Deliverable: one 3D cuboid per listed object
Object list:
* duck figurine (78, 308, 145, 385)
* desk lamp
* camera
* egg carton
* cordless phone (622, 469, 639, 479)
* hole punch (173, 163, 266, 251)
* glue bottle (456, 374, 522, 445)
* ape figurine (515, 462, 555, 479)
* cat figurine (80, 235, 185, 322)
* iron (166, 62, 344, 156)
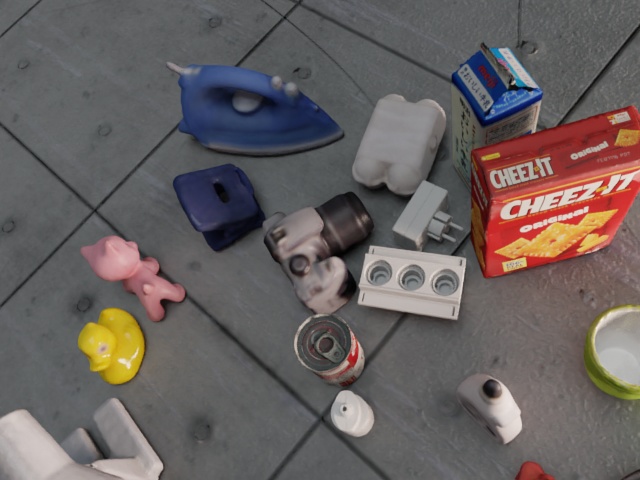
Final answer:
[{"bbox_3d":[-0.289,0.136,0.771,0.077,0.086,0.104,-15,64,7],"label":"duck figurine"},{"bbox_3d":[-0.270,0.269,0.634,0.118,0.214,0.202,-43,64,-7],"label":"desk lamp"},{"bbox_3d":[0.007,0.003,0.751,0.137,0.101,0.143,-32,63,-2],"label":"camera"},{"bbox_3d":[0.113,-0.134,0.805,0.107,0.069,0.150,14,70,19],"label":"egg carton"},{"bbox_3d":[0.331,0.274,0.502,0.094,0.185,0.147,-39,63,-5],"label":"cordless phone"},{"bbox_3d":[-0.143,-0.058,0.821,0.101,0.091,0.108,-31,63,-1],"label":"hole punch"},{"bbox_3d":[0.177,0.168,0.594,0.037,0.173,0.078,-40,63,-6],"label":"glue bottle"},{"bbox_3d":[0.229,0.265,0.584,0.076,0.092,0.077,-20,63,5],"label":"ape figurine"},{"bbox_3d":[-0.264,0.042,0.789,0.127,0.118,0.067,37,79,25],"label":"cat figurine"},{"bbox_3d":[-0.099,-0.208,0.849,0.257,0.142,0.119,9,69,17],"label":"iron"}]
